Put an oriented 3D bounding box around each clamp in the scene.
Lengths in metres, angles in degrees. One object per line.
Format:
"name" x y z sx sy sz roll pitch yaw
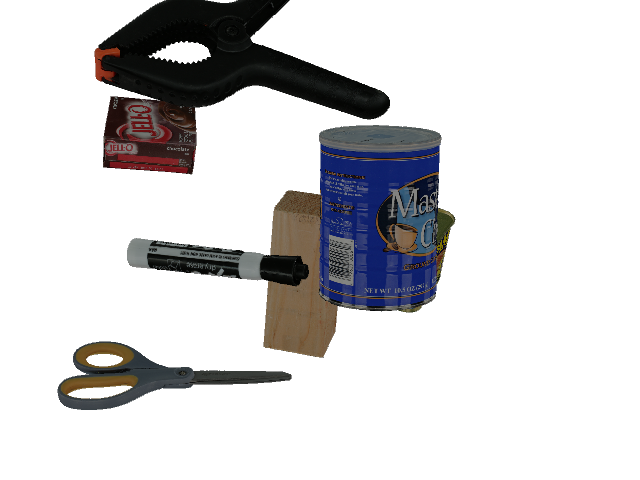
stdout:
"clamp" -0.059 -0.138 0.789 0.209 0.165 0.036 -18 -27 -19

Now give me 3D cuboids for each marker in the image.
"marker" -0.065 0.014 0.671 0.121 0.020 0.020 6 2 20

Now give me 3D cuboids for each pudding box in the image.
"pudding box" -0.173 -0.108 1.085 0.090 0.039 0.113 5 26 -10

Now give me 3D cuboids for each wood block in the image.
"wood block" -0.021 0.045 1.486 0.090 0.206 0.090 9 22 9

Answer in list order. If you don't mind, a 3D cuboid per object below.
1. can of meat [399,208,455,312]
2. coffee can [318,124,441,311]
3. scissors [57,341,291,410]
"can of meat" 0.104 0.019 1.181 0.057 0.084 0.102 19 33 18
"coffee can" 0.050 -0.022 0.910 0.103 0.140 0.103 0 14 0
"scissors" -0.136 0.113 0.960 0.201 0.016 0.096 -8 32 -18
